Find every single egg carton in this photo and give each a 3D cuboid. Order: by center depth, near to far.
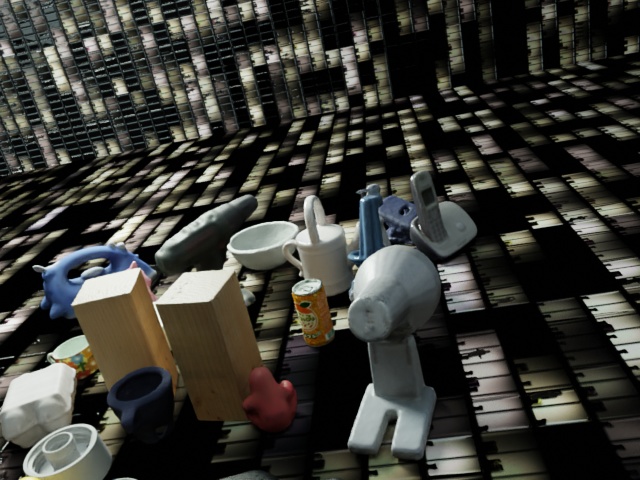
[{"bbox_3d":[-0.450,0.263,0.926,0.107,0.069,0.150,-18,23,-13],"label":"egg carton"}]

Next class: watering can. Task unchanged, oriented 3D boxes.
[{"bbox_3d":[0.011,0.003,1.128,0.173,0.194,0.100,-14,23,-4],"label":"watering can"}]

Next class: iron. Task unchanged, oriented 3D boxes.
[{"bbox_3d":[-0.509,0.075,1.302,0.259,0.142,0.118,-28,27,-32],"label":"iron"}]

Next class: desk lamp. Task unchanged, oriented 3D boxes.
[{"bbox_3d":[0.095,0.135,0.753,0.117,0.214,0.203,-4,25,21],"label":"desk lamp"}]

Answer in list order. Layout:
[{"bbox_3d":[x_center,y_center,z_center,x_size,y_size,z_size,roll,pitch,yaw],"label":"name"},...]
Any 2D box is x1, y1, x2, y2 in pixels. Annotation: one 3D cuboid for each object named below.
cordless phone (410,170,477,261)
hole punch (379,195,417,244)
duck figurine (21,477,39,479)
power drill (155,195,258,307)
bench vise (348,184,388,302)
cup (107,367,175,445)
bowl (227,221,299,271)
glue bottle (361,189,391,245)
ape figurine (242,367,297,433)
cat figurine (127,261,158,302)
[{"bbox_3d":[0.245,-0.064,1.173,0.093,0.185,0.148,12,33,45],"label":"cordless phone"},{"bbox_3d":[0.188,-0.049,1.290,0.100,0.091,0.109,2,27,31],"label":"hole punch"},{"bbox_3d":[-0.341,0.329,0.696,0.104,0.086,0.077,-4,25,21],"label":"duck figurine"},{"bbox_3d":[-0.200,0.041,1.132,0.230,0.209,0.075,-27,27,-30],"label":"power drill"},{"bbox_3d":[0.104,0.025,0.995,0.121,0.220,0.207,-9,23,9],"label":"bench vise"},{"bbox_3d":[-0.247,0.251,0.815,0.091,0.095,0.117,-12,23,3],"label":"cup"},{"bbox_3d":[-0.123,0.023,1.307,0.167,0.075,0.167,-11,23,5],"label":"bowl"},{"bbox_3d":[0.105,-0.023,1.166,0.037,0.173,0.077,-29,28,-34],"label":"glue bottle"},{"bbox_3d":[-0.074,0.218,0.806,0.078,0.092,0.076,-14,23,-4],"label":"ape figurine"},{"bbox_3d":[-0.375,0.105,1.193,0.067,0.118,0.127,-26,26,-29],"label":"cat figurine"}]
